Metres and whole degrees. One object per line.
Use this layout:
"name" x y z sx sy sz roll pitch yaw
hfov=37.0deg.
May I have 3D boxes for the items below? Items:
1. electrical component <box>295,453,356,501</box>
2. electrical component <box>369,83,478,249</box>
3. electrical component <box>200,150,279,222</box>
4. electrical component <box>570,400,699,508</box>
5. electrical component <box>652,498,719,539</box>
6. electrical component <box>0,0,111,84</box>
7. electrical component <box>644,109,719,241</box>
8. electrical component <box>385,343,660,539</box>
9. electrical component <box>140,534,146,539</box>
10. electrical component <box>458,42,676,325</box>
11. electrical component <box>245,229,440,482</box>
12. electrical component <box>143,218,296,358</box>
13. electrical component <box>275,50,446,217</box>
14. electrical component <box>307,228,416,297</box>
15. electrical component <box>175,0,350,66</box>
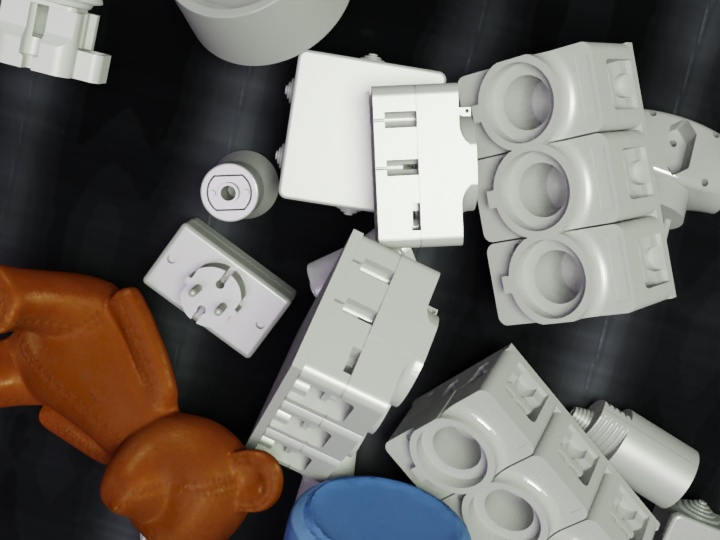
"electrical component" -0.022 0.138 0.702 0.044 0.044 0.065 6 94 2
"electrical component" 0.036 -0.059 0.611 0.056 0.050 0.089 -3 97 -1
"electrical component" -0.076 -0.050 0.662 0.044 0.065 0.044 0 99 3
"electrical component" 0.169 0.112 0.687 0.081 0.043 0.043 32 99 -2
"electrical component" 0.221 0.203 0.696 0.100 0.048 0.099 22 99 -1
"electrical component" -0.190 -0.151 0.656 0.078 0.058 0.057 15 102 1
"electrical component" 0.182 -0.051 0.652 0.077 0.043 0.079 19 72 0
"electrical component" 0.099 0.135 0.667 0.089 0.061 0.150 -36 96 37
"electrical component" -0.122 0.174 0.701 0.043 0.062 0.043 0 99 3
"electrical component" 0.117 -0.048 0.625 0.089 0.062 0.150 -9 92 41
"electrical component" -0.010 0.057 0.623 0.062 0.150 0.089 26 61 -3
"electrical component" -0.089 0.014 0.667 0.083 0.075 0.047 37 99 -3
"electrical component" 0.000 -0.082 0.658 0.100 0.048 0.099 9 97 -3
"electrical component" 0.000 0.000 0.679 0.065 0.044 0.044 -24 97 11
"electrical component" -0.063 -0.180 0.620 0.108 0.060 0.108 -5 71 16
